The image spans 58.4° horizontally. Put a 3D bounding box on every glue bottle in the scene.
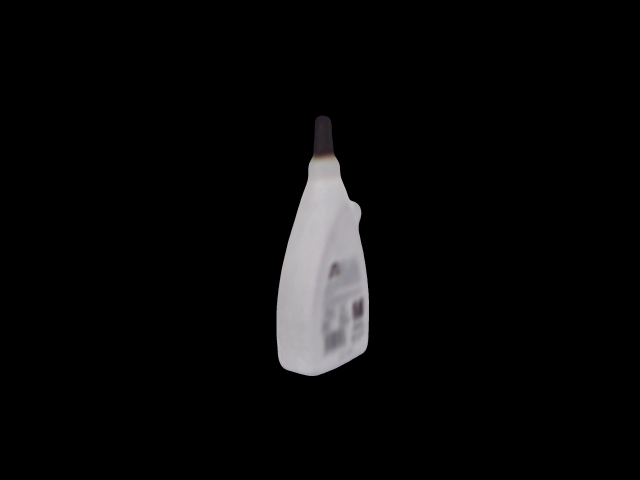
[{"bbox_3d":[0.004,0.001,0.400,0.037,0.173,0.078,5,9,36],"label":"glue bottle"}]
